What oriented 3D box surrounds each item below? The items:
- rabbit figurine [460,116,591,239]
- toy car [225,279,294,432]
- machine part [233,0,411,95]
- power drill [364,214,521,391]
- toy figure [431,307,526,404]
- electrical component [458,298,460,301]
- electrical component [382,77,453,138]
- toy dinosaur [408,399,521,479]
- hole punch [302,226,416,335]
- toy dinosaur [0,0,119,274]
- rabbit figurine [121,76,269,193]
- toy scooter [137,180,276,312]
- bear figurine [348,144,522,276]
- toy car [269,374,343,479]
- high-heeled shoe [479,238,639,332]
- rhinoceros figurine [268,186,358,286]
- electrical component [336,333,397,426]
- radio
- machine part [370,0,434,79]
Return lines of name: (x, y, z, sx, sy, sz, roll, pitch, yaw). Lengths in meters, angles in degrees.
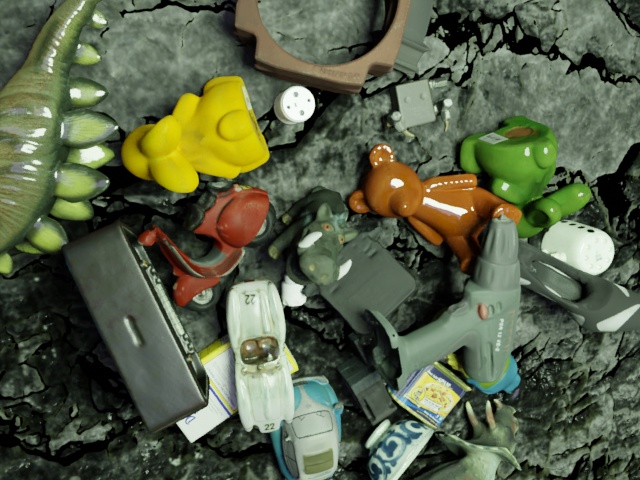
rabbit figurine: (0.302, -0.076, 0.773, 0.121, 0.159, 0.170, -29, 121, -20)
toy car: (-0.077, 0.151, 0.692, 0.073, 0.056, 0.201, -8, 95, -11)
machine part: (0.006, -0.292, 0.658, 0.201, 0.087, 0.200, 12, 95, -7)
power drill: (0.164, 0.095, 0.692, 0.207, 0.086, 0.231, -19, 116, -20)
toy figure: (0.239, 0.173, 0.821, 0.180, 0.082, 0.089, 36, 77, -13)
electrical component: (0.262, 0.099, 0.844, 0.094, 0.021, 0.063, 26, 91, -17)
electrical component: (0.137, -0.184, 0.750, 0.102, 0.045, 0.078, -10, 103, -13)
toy dinosaur: (0.178, 0.419, 0.831, 0.405, 0.131, 0.192, -40, 95, -2)
hole punch: (0.060, 0.063, 0.759, 0.142, 0.092, 0.116, -41, 79, -3)
toy dinosaur: (-0.338, -0.106, 0.606, 0.198, 0.105, 0.471, 19, 103, -25)
rabbit figurine: (-0.156, -0.110, 0.641, 0.173, 0.162, 0.121, -13, 116, 5)
toy scooter: (-0.144, -0.006, 0.668, 0.135, 0.075, 0.184, 39, 84, -39)
bear figurine: (0.149, -0.046, 0.735, 0.196, 0.132, 0.120, 16, 116, -24)
toy car: (-0.018, 0.281, 0.756, 0.109, 0.103, 0.161, -7, 99, -13)
high-heeled shoe: (0.352, 0.048, 0.766, 0.086, 0.249, 0.145, -55, 133, -31)
rhinoceros figurine: (-0.001, -0.002, 0.672, 0.112, 0.190, 0.073, -36, 110, 21)
electrical component: (0.059, 0.198, 0.777, 0.048, 0.075, 0.119, -31, 110, -9)
radio: (-0.209, 0.097, 0.635, 0.073, 0.131, 0.229, -25, 90, -9)
machine part: (0.119, -0.299, 0.731, 0.084, 0.039, 0.138, 19, 95, -13)
